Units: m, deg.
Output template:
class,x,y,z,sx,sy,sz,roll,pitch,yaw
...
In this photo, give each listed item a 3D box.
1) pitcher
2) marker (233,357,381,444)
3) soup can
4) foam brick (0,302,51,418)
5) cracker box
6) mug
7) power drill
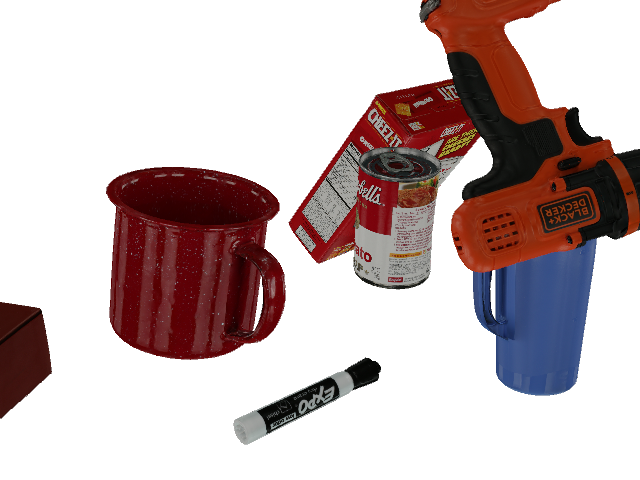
class,x,y,z,sx,sy,sz,roll,pitch,yaw
pitcher,0.280,0.077,1.395,0.149,0.243,0.144,6,20,16
marker,-0.006,0.111,0.753,0.120,0.020,0.020,-21,11,-31
soup can,0.063,-0.019,0.892,0.068,0.102,0.068,2,27,-1
foam brick,-0.226,0.082,0.713,0.053,0.051,0.078,7,29,23
cracker box,0.078,-0.081,1.208,0.163,0.072,0.214,-20,-26,-45
mug,-0.064,0.017,0.582,0.117,0.081,0.093,24,26,34
power drill,0.153,-0.088,0.671,0.184,0.187,0.057,-17,-1,-5
